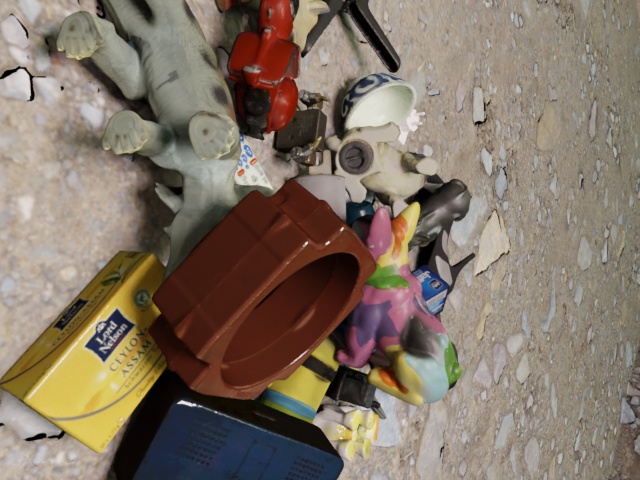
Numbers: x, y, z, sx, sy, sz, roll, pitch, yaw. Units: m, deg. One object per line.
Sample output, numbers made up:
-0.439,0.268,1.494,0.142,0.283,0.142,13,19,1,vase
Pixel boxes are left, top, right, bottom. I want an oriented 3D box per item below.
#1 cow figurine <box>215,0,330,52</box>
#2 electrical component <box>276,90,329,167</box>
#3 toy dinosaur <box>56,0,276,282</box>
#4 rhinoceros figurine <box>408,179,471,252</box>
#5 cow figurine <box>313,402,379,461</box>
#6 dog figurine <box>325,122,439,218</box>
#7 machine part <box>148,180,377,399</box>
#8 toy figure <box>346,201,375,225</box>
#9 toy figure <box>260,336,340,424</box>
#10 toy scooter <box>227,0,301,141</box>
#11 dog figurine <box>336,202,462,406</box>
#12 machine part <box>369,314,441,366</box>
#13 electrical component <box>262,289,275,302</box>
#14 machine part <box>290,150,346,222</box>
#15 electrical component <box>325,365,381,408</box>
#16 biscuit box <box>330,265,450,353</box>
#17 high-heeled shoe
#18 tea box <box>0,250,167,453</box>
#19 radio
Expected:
-0.064,-0.319,0.652,0.127,0.086,0.194,-33,115,-35,cow figurine
-0.022,-0.148,0.703,0.045,0.078,0.102,26,75,-64,electrical component
-0.144,-0.148,0.535,0.192,0.131,0.404,48,23,-81,toy dinosaur
0.168,-0.024,0.890,0.190,0.112,0.073,-36,89,-1,rhinoceros figurine
0.030,0.276,0.793,0.167,0.098,0.068,40,58,-63,cow figurine
0.092,-0.118,0.841,0.172,0.190,0.121,40,102,-5,dog figurine
-0.049,0.054,0.528,0.201,0.087,0.201,-47,155,-1,machine part
0.068,0.017,0.833,0.058,0.064,0.154,-82,165,-70,toy figure
-0.032,0.205,0.709,0.082,0.089,0.180,52,53,-45,toy figure
-0.063,-0.180,0.605,0.183,0.075,0.135,102,2,-48,toy scooter
0.098,0.066,0.662,0.108,0.192,0.219,-12,115,-43,dog figurine
0.153,0.180,0.925,0.179,0.056,0.179,-20,116,-49,machine part
-0.081,0.037,0.669,0.115,0.058,0.134,-17,105,-49,electrical component
-0.002,-0.002,0.735,0.079,0.079,0.243,-2,91,-48,machine part
0.047,0.213,0.784,0.119,0.075,0.047,23,79,-35,electrical component
0.106,0.111,0.824,0.203,0.063,0.059,-24,138,-28,biscuit box
0.187,-0.012,0.980,0.145,0.086,0.248,-32,99,-8,high-heeled shoe
-0.204,0.103,0.527,0.169,0.068,0.098,-57,131,-28,tea box
-0.098,0.248,0.593,0.229,0.073,0.131,32,88,-27,radio
